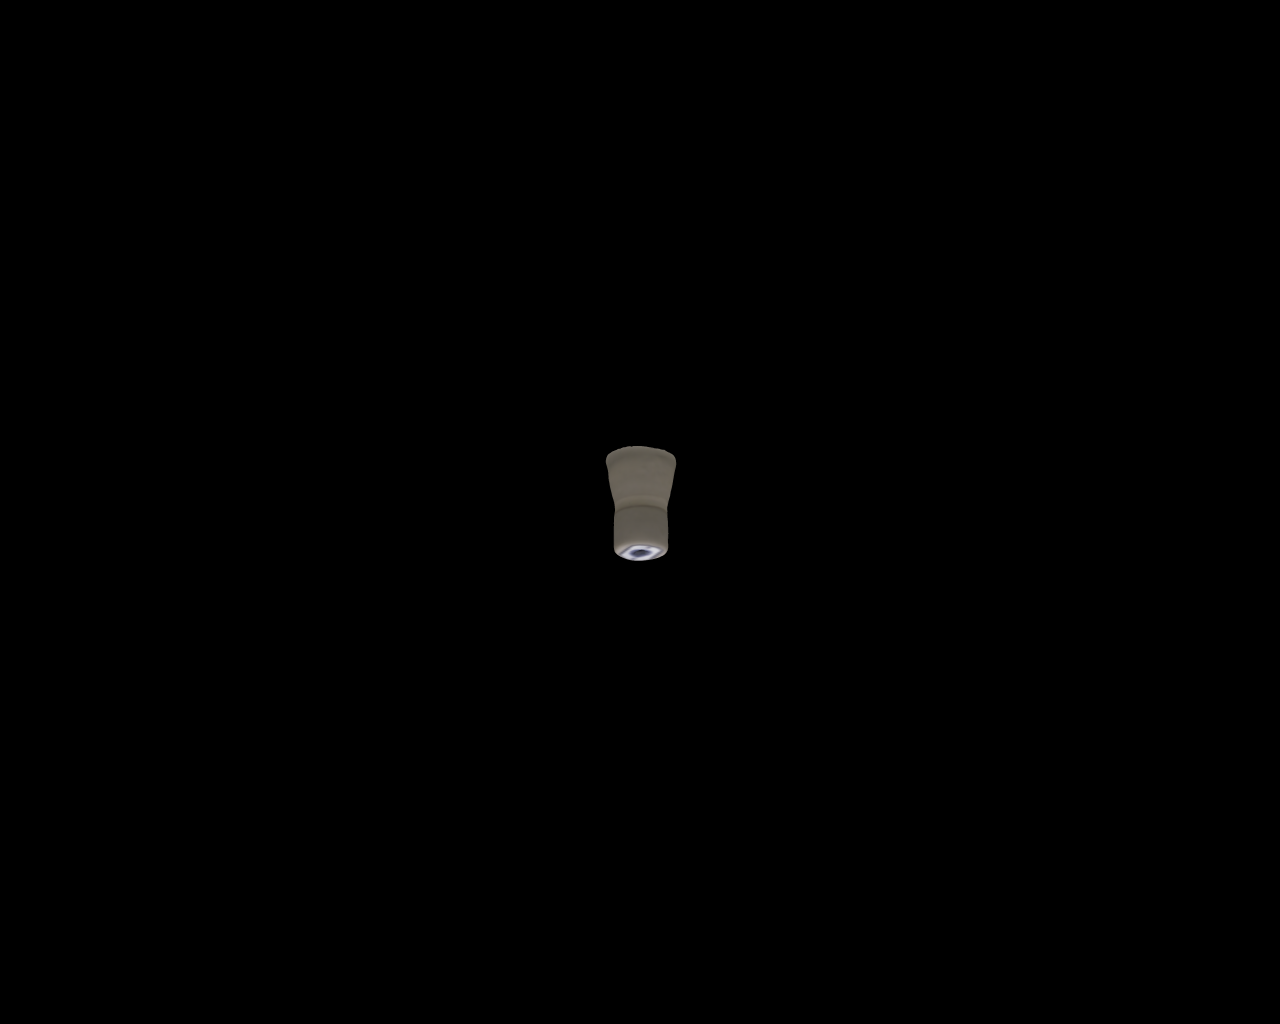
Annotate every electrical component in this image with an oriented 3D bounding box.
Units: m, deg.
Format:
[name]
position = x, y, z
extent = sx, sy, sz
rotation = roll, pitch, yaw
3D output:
[electrical component]
position = 0.001, -0.003, 0.650
extent = 0.044, 0.065, 0.044
rotation = 0, -22, 0
